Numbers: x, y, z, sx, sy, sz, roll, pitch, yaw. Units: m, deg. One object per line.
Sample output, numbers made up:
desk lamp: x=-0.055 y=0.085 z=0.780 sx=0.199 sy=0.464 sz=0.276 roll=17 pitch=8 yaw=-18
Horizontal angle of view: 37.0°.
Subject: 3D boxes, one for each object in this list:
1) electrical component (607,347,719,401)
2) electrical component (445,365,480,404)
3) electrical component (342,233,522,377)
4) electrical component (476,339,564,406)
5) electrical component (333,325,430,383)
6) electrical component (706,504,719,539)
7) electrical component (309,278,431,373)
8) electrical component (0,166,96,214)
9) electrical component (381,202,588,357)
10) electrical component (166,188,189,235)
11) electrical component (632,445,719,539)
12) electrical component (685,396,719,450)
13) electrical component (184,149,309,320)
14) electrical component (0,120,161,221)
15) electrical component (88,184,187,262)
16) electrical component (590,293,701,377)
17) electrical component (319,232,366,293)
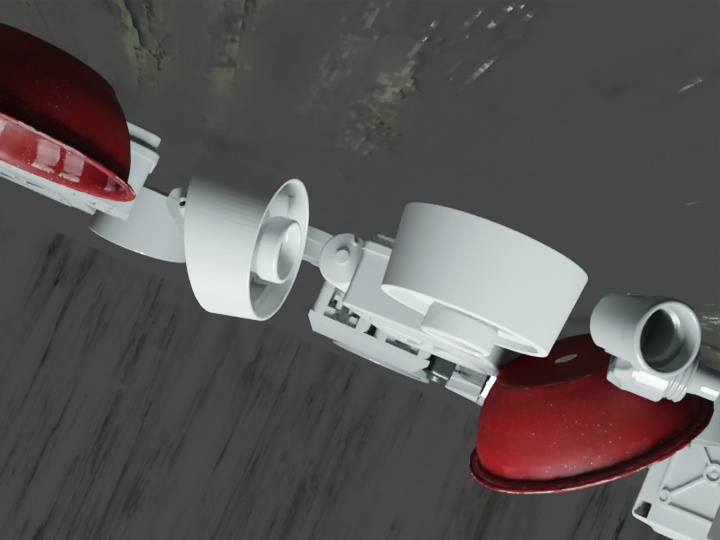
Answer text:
electrical component: x=0.178 y=0.056 z=0.621 sx=0.062 sy=0.043 sz=0.043 roll=21 pitch=173 yaw=6
electrical component: x=0.153 y=0.119 z=1.123 sx=0.113 sy=0.057 sz=0.078 roll=29 pitch=171 yaw=-39
electrical component: x=0.059 y=0.028 z=0.748 sx=0.109 sy=0.056 sz=0.109 roll=20 pitch=172 yaw=24
electrical component: x=0.129 y=0.083 z=0.838 sx=0.051 sy=0.080 sz=0.080 roll=28 pitch=174 yaw=6
electrical component: x=0.033 y=0.068 z=1.113 sx=0.108 sy=0.060 sz=0.108 roll=23 pitch=173 yaw=3
electrical component: x=0.286 y=0.143 z=0.657 sx=0.109 sy=0.108 sz=0.056 roll=23 pitch=176 yaw=5
electrical component: x=0.016 y=0.041 z=0.966 sx=0.105 sy=0.060 sz=0.186 roll=23 pitch=173 yaw=1
electrical component: x=-0.253 y=-0.094 z=0.842 sx=0.109 sy=0.056 sz=0.109 roll=24 pitch=173 yaw=-4
electrical component: x=0.063 y=0.012 z=0.592 sx=0.108 sy=0.060 sz=0.108 roll=23 pitch=173 yaw=3
electrical component: x=-0.126 y=-0.042 z=0.875 sx=0.043 sy=0.043 sz=0.081 roll=21 pitch=173 yaw=23
electrical component: x=0.285 y=0.166 z=0.832 sx=0.109 sy=0.108 sz=0.056 roll=16 pitch=167 yaw=47
electrical component: x=0.225 y=0.097 z=0.792 sx=0.099 sy=0.064 sz=0.099 roll=9 pitch=170 yaw=2
electrical component: x=-0.073 y=-0.020 z=0.664 sx=0.064 sy=0.099 sz=0.099 roll=15 pitch=171 yaw=15
electrical component: x=-0.198 y=-0.084 z=0.736 sx=0.113 sy=0.057 sz=0.078 roll=25 pitch=173 yaw=-13
electrical component: x=-0.201 y=-0.044 z=1.015 sx=0.099 sy=0.064 sz=0.099 roll=23 pitch=173 yaw=3
electrical component: x=0.146 y=0.031 z=0.557 sx=0.040 sy=0.040 sz=0.046 roll=26 pitch=178 yaw=-21
electrical component: x=0.000 y=0.000 z=0.792 sx=0.040 sy=0.040 sz=0.078 roll=20 pitch=173 yaw=26
